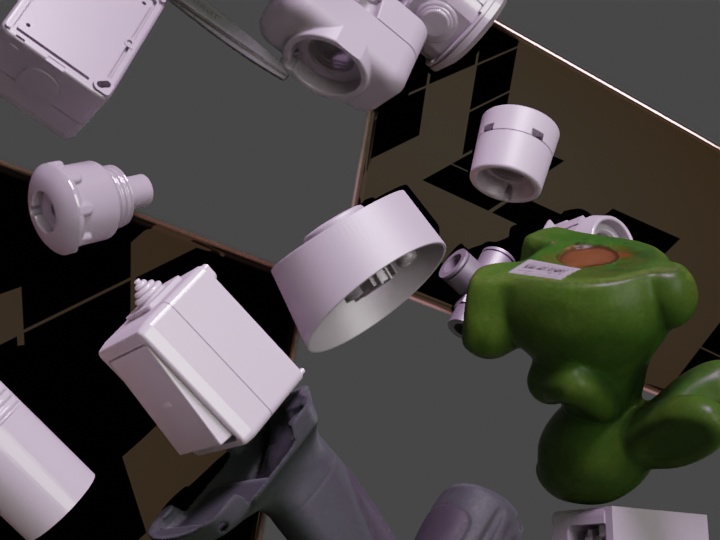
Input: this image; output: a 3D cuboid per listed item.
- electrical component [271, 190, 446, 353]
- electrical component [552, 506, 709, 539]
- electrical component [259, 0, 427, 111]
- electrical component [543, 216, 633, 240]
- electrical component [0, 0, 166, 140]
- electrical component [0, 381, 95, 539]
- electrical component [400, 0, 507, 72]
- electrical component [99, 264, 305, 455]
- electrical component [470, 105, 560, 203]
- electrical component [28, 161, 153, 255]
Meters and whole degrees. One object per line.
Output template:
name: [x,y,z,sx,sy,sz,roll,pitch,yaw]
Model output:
electrical component: [0.000,0.000,0.618,0.099,0.099,0.064,-29,87,-37]
electrical component: [0.173,0.231,0.685,0.089,0.062,0.150,12,69,-31]
electrical component: [-0.012,-0.148,0.679,0.095,0.054,0.059,35,59,-21]
electrical component: [0.157,-0.010,0.752,0.066,0.055,0.048,46,56,-15]
electrical component: [-0.154,-0.127,0.576,0.062,0.061,0.096,35,52,-21]
electrical component: [-0.170,0.084,0.508,0.081,0.043,0.043,49,55,-13]
electrical component: [0.060,-0.178,0.722,0.051,0.080,0.080,38,58,-14]
electrical component: [-0.090,0.046,0.562,0.096,0.062,0.061,49,55,-13]
electrical component: [0.105,-0.078,0.738,0.055,0.055,0.047,28,65,-24]
electrical component: [-0.139,-0.037,0.566,0.062,0.048,0.048,-19,87,-43]
